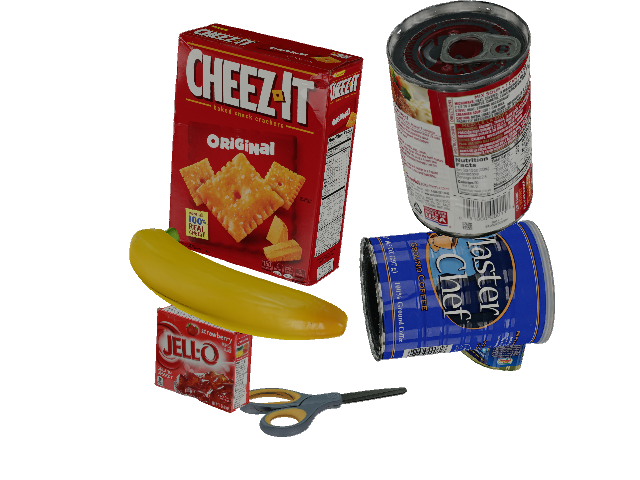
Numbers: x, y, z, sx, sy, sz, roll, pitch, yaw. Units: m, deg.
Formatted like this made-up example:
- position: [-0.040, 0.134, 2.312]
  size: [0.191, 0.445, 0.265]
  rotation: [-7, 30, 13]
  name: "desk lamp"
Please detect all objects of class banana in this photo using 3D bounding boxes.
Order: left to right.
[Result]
- position: [-0.070, 0.025, 0.697]
  size: [0.069, 0.037, 0.198]
  rotation: [-22, 33, -36]
  name: "banana"

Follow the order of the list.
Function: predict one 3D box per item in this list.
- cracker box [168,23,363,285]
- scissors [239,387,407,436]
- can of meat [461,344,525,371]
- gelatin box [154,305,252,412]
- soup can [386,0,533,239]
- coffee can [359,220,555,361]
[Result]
- position: [-0.057, -0.080, 1.006]
  size: [0.164, 0.214, 0.072]
  rotation: [17, 27, 23]
  name: "cracker box"
- position: [0.009, 0.190, 1.201]
  size: [0.201, 0.016, 0.096]
  rotation: [2, 23, -10]
  name: "scissors"
- position: [0.180, 0.081, 1.135]
  size: [0.057, 0.084, 0.102]
  rotation: [1, 18, -26]
  name: "can of meat"
- position: [-0.102, 0.100, 0.923]
  size: [0.089, 0.073, 0.030]
  rotation: [15, 19, 30]
  name: "gelatin box"
- position: [0.073, -0.059, 0.537]
  size: [0.068, 0.068, 0.102]
  rotation: [0, -44, 13]
  name: "soup can"
- position: [0.109, 0.041, 0.876]
  size: [0.140, 0.103, 0.103]
  rotation: [-6, 0, -4]
  name: "coffee can"
